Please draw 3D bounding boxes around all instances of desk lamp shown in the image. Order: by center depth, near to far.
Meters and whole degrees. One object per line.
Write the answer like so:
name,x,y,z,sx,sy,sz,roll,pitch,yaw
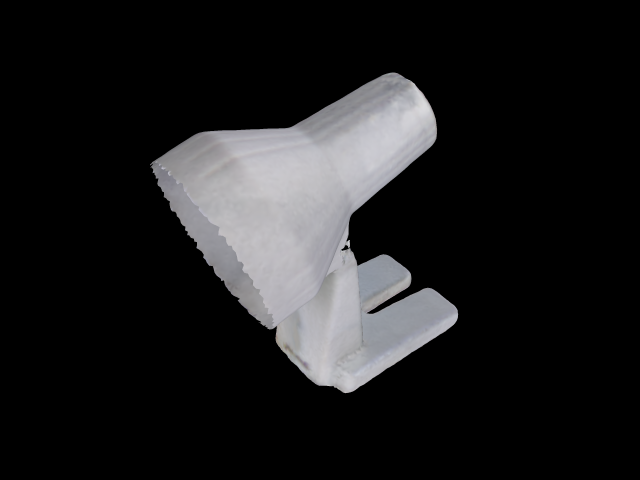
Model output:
desk lamp,0.004,0.001,0.400,0.204,0.214,0.117,-25,45,-28
